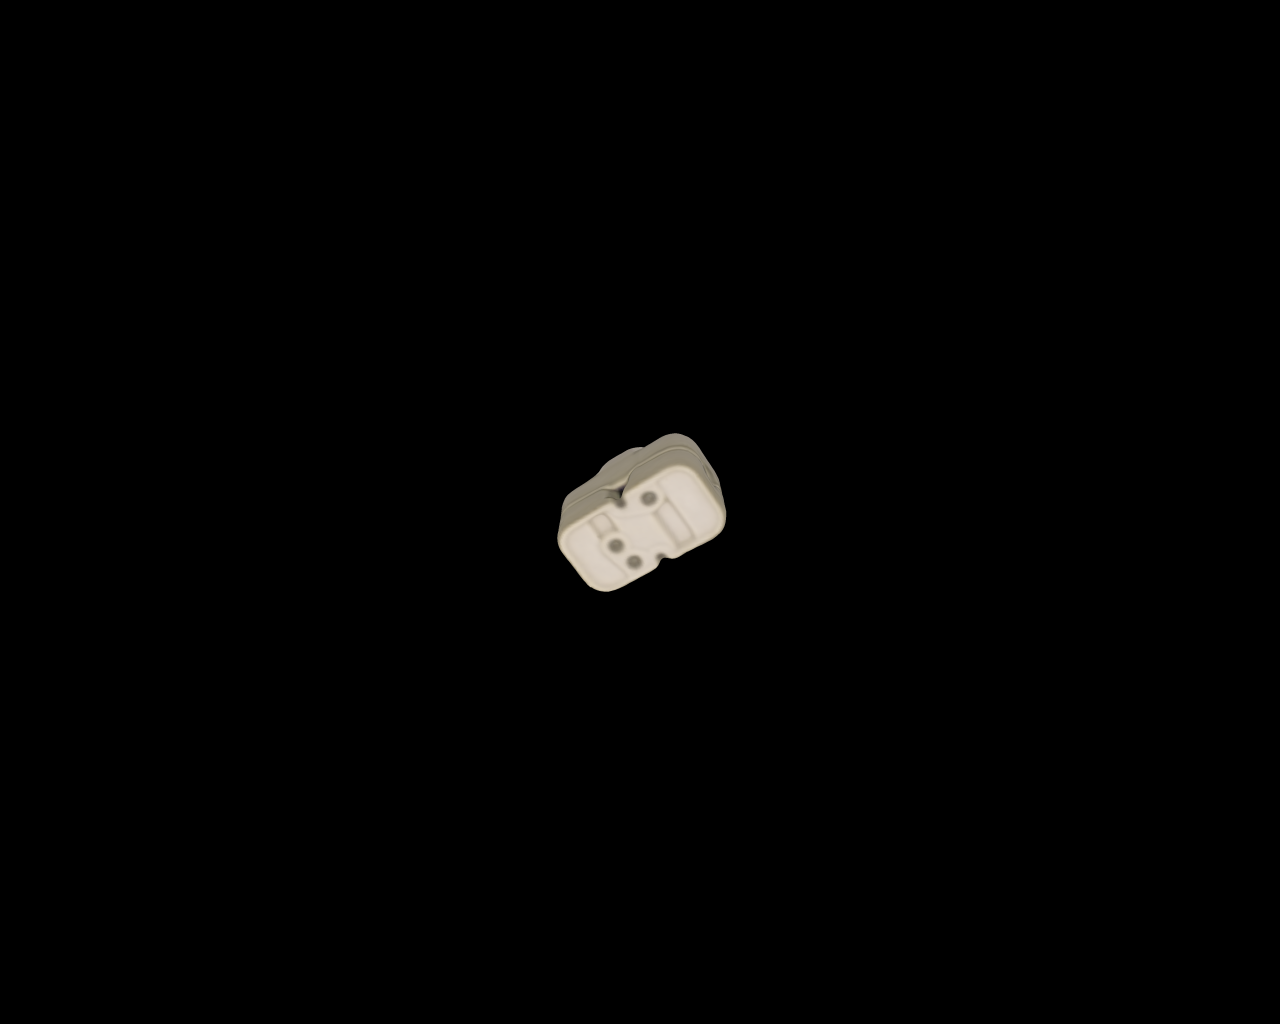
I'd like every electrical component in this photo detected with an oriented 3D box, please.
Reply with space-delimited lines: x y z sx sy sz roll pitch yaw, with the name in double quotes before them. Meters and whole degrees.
"electrical component" 0.001 -0.003 0.650 0.095 0.053 0.059 -30 23 14
